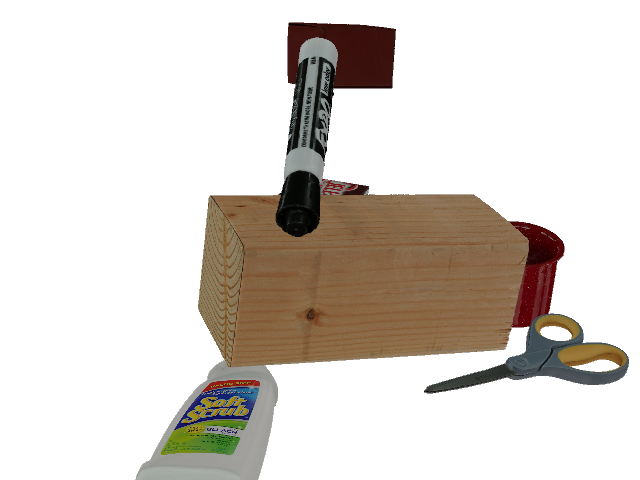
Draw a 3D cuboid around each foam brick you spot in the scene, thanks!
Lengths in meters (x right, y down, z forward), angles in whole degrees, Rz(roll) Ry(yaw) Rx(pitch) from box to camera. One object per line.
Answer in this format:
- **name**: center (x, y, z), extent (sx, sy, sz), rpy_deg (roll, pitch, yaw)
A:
- **foam brick**: center (0.017, -0.155, 0.899), extent (0.078, 0.051, 0.053), rpy_deg (-6, 17, -35)

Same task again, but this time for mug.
- **mug**: center (0.200, 0.031, 1.125), extent (0.093, 0.081, 0.117), rpy_deg (-5, 31, -10)

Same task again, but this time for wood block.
- **wood block**: center (0.028, 0.024, 0.747), extent (0.205, 0.091, 0.090), rpy_deg (-1, 25, -21)

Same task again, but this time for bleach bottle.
- **bleach bottle**: center (-0.099, 0.177, 1.024), extent (0.102, 0.068, 0.250), rpy_deg (0, 21, 5)

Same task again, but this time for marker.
- **marker**: center (-0.005, -0.048, 0.483), extent (0.020, 0.121, 0.020), rpy_deg (3, -43, 3)

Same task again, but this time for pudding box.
- **pudding box**: center (0.001, -0.042, 1.281), extent (0.090, 0.039, 0.113), rpy_deg (9, 23, 15)

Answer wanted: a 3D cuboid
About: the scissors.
- **scissors**: center (0.162, 0.094, 0.888), extent (0.201, 0.016, 0.096), rpy_deg (1, 31, -20)
